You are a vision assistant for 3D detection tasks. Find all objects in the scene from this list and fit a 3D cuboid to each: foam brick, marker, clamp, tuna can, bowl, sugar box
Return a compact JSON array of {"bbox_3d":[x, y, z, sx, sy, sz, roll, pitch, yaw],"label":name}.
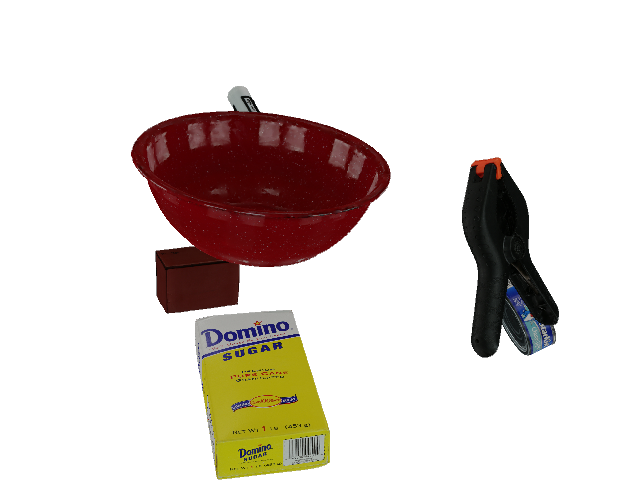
[{"bbox_3d":[-0.127,0.038,1.100,0.078,0.051,0.053,-6,20,-19],"label":"foam brick"},{"bbox_3d":[-0.049,-0.086,0.875,0.020,0.020,0.121,0,41,-29],"label":"marker"},{"bbox_3d":[0.155,0.017,0.939,0.039,0.171,0.120,-12,12,39],"label":"clamp"},{"bbox_3d":[0.225,0.084,1.188,0.033,0.086,0.086,-26,3,-6],"label":"tuna can"},{"bbox_3d":[-0.038,-0.028,0.675,0.162,0.055,0.162,6,26,-3],"label":"bowl"},{"bbox_3d":[-0.054,0.125,0.912,0.093,0.048,0.176,-4,33,-11],"label":"sugar box"}]
